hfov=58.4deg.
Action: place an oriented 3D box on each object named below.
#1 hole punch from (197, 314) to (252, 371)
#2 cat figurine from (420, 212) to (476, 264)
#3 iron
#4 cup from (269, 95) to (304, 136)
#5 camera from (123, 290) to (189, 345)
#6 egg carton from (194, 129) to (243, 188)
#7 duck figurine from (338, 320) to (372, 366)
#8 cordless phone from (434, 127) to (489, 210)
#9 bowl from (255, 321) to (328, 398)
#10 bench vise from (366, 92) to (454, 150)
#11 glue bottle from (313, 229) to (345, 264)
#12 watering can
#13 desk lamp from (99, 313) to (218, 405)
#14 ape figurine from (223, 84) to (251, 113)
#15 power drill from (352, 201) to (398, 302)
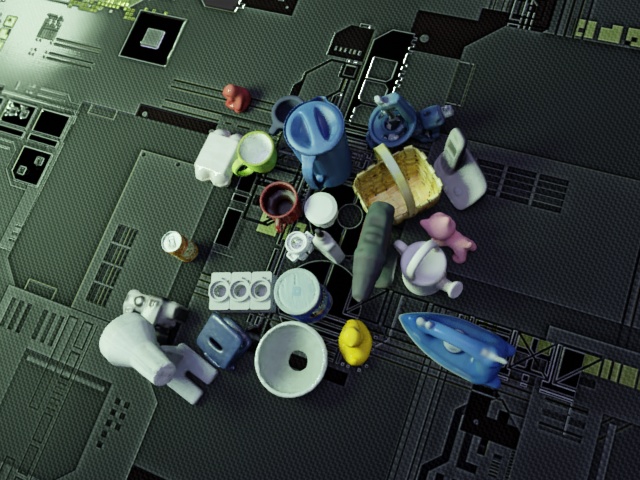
[{"bbox_3d":[-0.227,0.239,1.328,0.108,0.091,0.101,39,84,18],"label":"hole punch"},{"bbox_3d":[0.290,-0.014,1.288,0.127,0.118,0.067,37,84,18],"label":"cat figurine"},{"bbox_3d":[0.279,0.212,1.213,0.257,0.141,0.119,25,80,16],"label":"iron"},{"bbox_3d":[-0.077,-0.295,1.451,0.091,0.095,0.118,40,85,18],"label":"cup"},{"bbox_3d":[-0.409,0.200,1.369,0.143,0.101,0.137,13,77,14],"label":"camera"},{"bbox_3d":[-0.254,-0.211,1.474,0.107,0.069,0.150,20,79,16],"label":"egg carton"},{"bbox_3d":[0.075,0.226,1.277,0.077,0.086,0.104,-5,73,10],"label":"duck figurine"},{"bbox_3d":[0.320,-0.162,1.289,0.094,0.185,0.147,-29,71,2],"label":"cordless phone"},{"bbox_3d":[-0.058,0.272,1.295,0.167,0.075,0.167,-3,74,10],"label":"bowl"},{"bbox_3d":[0.199,-0.299,1.333,0.207,0.220,0.121,-29,71,2],"label":"bench vise"},{"bbox_3d":[0.012,0.005,1.306,0.078,0.173,0.037,40,85,19],"label":"glue bottle"},{"bbox_3d":[0.231,0.057,1.238,0.172,0.194,0.101,18,78,15],"label":"watering can"},{"bbox_3d":[-0.360,0.266,1.281,0.203,0.214,0.118,32,82,18],"label":"desk lamp"},{"bbox_3d":[-0.225,-0.379,1.504,0.076,0.092,0.078,-18,72,6],"label":"ape figurine"},{"bbox_3d":[0.121,0.041,1.256,0.075,0.209,0.230,9,76,13],"label":"power drill"}]
